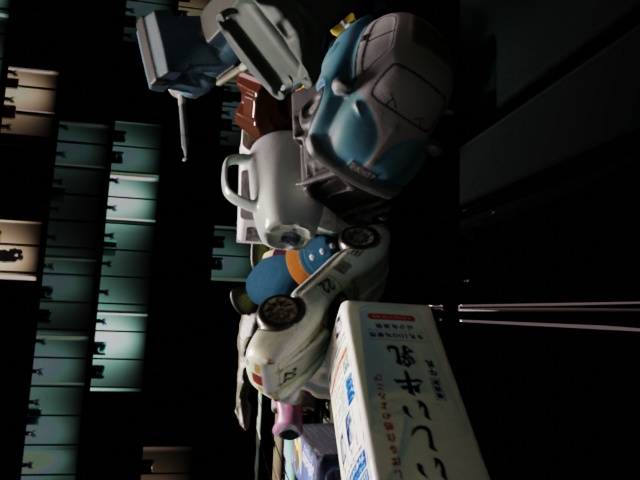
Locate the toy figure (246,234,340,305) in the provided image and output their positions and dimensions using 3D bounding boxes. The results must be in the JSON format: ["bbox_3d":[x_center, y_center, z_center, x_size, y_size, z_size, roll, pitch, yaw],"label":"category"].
[{"bbox_3d":[-0.026,0.030,0.604,0.154,0.064,0.058,-30,21,41],"label":"toy figure"}]

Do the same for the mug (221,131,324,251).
[{"bbox_3d":[-0.042,-0.047,0.531,0.080,0.109,0.107,126,147,-46],"label":"mug"}]

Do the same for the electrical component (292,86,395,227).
[{"bbox_3d":[0.025,-0.092,0.520,0.114,0.058,0.134,32,-131,-55],"label":"electrical component"}]

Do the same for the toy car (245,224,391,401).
[{"bbox_3d":[0.009,0.057,0.486,0.202,0.056,0.073,-40,-36,-38],"label":"toy car"}]

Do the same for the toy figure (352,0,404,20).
[{"bbox_3d":[0.045,-0.298,0.574,0.180,0.082,0.089,-96,2,-52],"label":"toy figure"}]

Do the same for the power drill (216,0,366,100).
[{"bbox_3d":[0.030,-0.191,0.381,0.086,0.207,0.232,56,171,-18],"label":"power drill"}]

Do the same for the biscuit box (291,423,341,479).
[{"bbox_3d":[0.006,0.270,0.657,0.202,0.063,0.059,135,137,-76],"label":"biscuit box"}]

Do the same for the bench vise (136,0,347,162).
[{"bbox_3d":[-0.051,-0.194,0.553,0.223,0.240,0.129,-35,71,47],"label":"bench vise"}]

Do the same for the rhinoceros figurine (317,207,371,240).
[{"bbox_3d":[-0.001,-0.002,0.660,0.190,0.112,0.073,124,147,-56],"label":"rhinoceros figurine"}]

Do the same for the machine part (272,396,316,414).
[{"bbox_3d":[-0.046,0.213,0.940,0.079,0.079,0.243,109,163,-58],"label":"machine part"}]

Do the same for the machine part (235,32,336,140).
[{"bbox_3d":[-0.029,-0.189,0.704,0.056,0.179,0.179,34,128,36],"label":"machine part"}]

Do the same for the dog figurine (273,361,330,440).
[{"bbox_3d":[0.000,0.116,0.632,0.219,0.108,0.191,-95,12,-54],"label":"dog figurine"}]

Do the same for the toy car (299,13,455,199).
[{"bbox_3d":[0.059,-0.121,0.428,0.103,0.109,0.161,-29,39,50],"label":"toy car"}]

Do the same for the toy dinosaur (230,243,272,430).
[{"bbox_3d":[-0.052,0.059,0.846,0.198,0.105,0.471,87,-165,-53],"label":"toy dinosaur"}]
